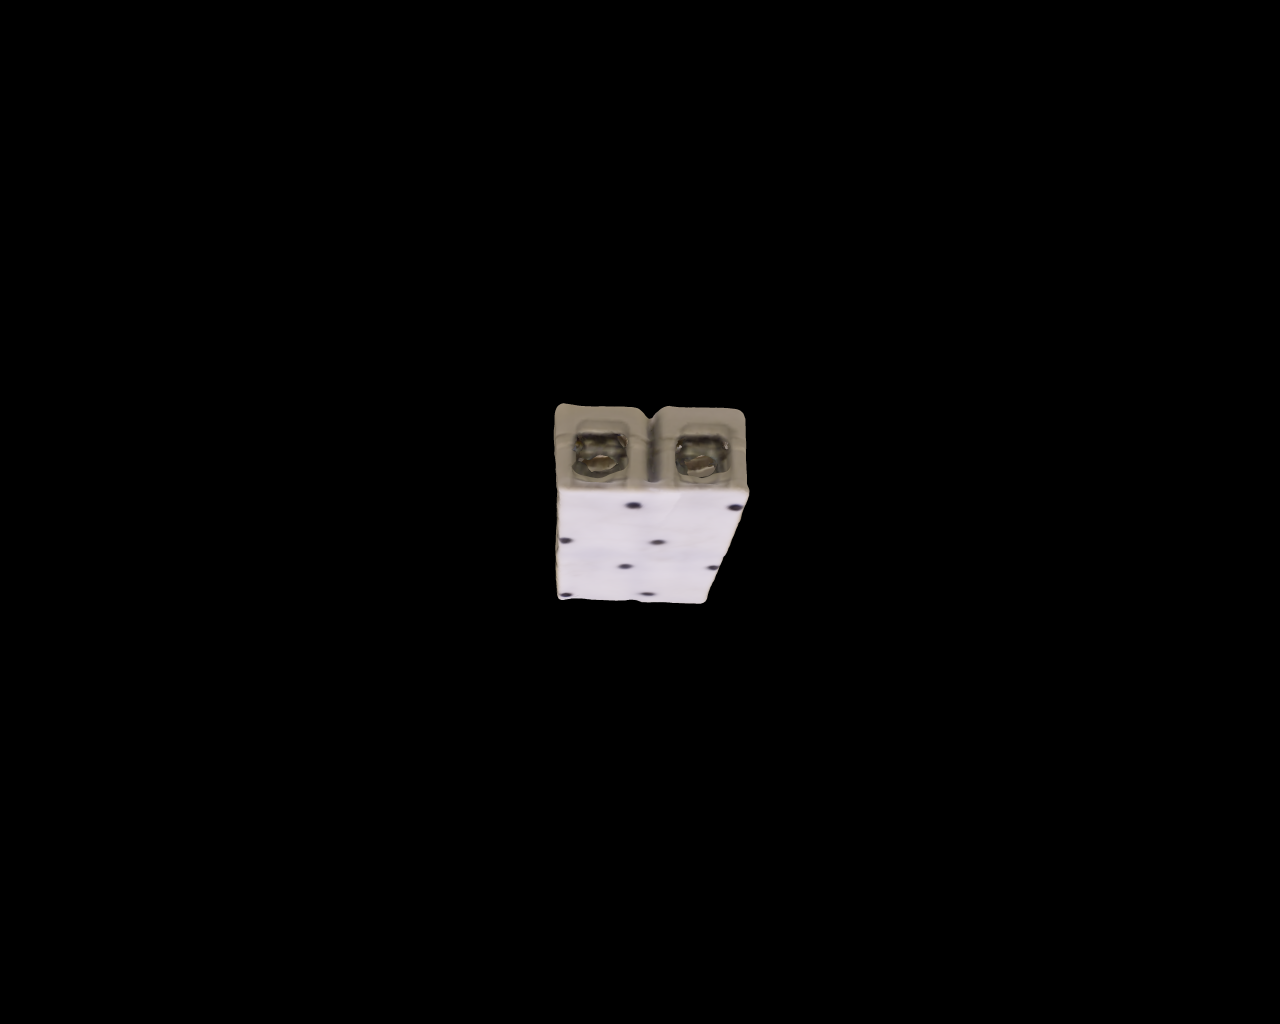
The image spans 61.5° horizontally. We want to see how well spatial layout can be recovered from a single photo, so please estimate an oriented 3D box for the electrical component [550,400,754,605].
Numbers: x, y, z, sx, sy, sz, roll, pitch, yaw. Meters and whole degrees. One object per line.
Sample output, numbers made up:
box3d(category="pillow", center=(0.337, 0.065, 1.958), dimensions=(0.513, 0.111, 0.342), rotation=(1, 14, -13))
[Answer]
box3d(category="electrical component", center=(0.001, -0.003, 0.650), dimensions=(0.105, 0.060, 0.186), rotation=(1, -23, -3))
